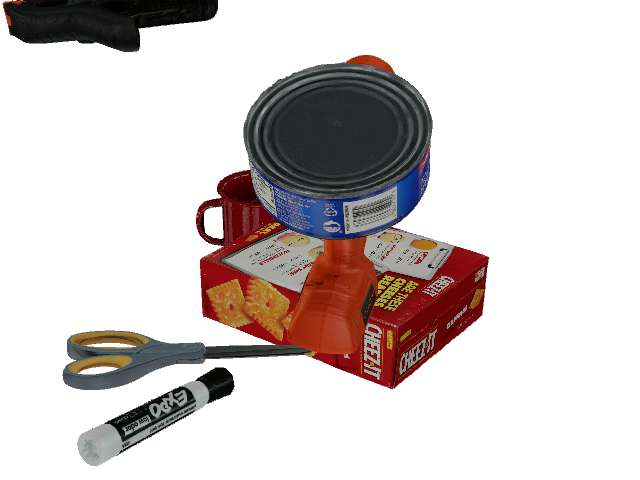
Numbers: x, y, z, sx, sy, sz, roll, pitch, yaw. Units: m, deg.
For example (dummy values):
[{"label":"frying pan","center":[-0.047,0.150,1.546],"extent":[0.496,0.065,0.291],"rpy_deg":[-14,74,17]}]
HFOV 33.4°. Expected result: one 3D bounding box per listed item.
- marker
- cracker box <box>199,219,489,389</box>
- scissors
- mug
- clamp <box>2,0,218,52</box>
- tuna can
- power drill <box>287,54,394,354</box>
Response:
[{"label":"marker","center":[-0.090,0.098,0.613],"extent":[0.020,0.020,0.120],"rpy_deg":[0,12,34]},{"label":"cracker box","center":[0.022,0.044,0.984],"extent":[0.214,0.072,0.163],"rpy_deg":[18,31,32]},{"label":"scissors","center":[-0.115,0.097,0.848],"extent":[0.202,0.016,0.096],"rpy_deg":[4,21,14]},{"label":"mug","center":[-0.079,-0.022,1.177],"extent":[0.117,0.081,0.093],"rpy_deg":[-6,29,-13]},{"label":"clamp","center":[-0.167,-0.175,0.827],"extent":[0.172,0.039,0.120],"rpy_deg":[13,24,33]},{"label":"tuna can","center":[0.009,-0.042,0.495],"extent":[0.086,0.086,0.034],"rpy_deg":[0,-40,5]},{"label":"power drill","center":[0.014,-0.018,0.735],"extent":[0.057,0.188,0.184],"rpy_deg":[11,29,9]}]
